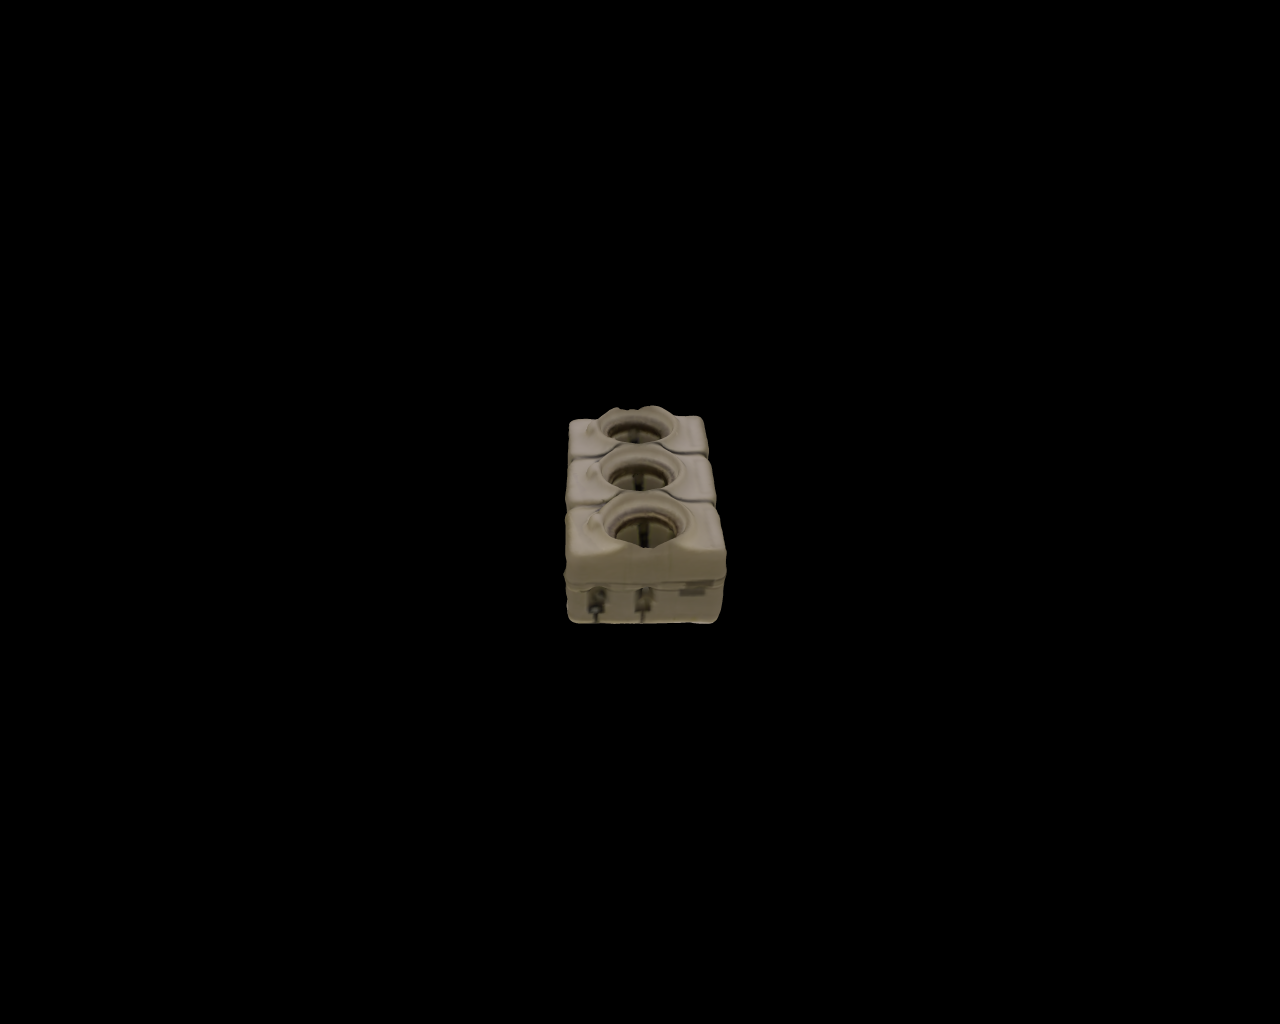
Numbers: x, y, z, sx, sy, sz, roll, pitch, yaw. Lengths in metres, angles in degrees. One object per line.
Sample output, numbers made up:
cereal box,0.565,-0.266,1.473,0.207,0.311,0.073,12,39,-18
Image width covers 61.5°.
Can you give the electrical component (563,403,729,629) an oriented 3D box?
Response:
electrical component,0.001,-0.003,0.650,0.089,0.061,0.150,-1,35,-2
